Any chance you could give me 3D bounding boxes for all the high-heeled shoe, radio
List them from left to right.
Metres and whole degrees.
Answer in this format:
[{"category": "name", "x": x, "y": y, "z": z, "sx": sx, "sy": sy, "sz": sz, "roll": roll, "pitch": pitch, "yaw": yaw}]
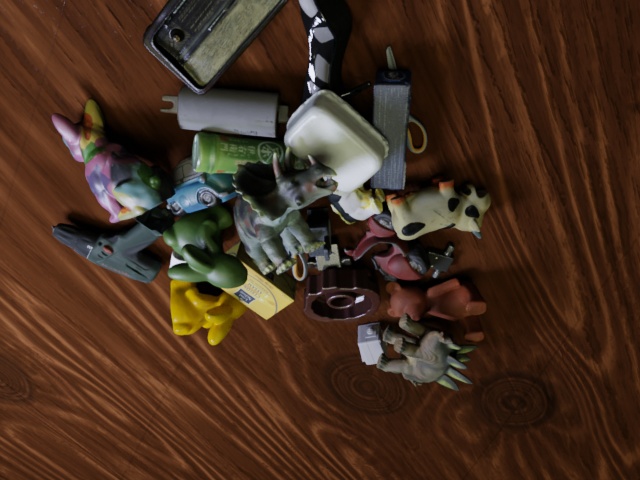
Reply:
[{"category": "radio", "x": -0.160, "y": -0.350, "z": 0.829, "sx": 0.131, "sy": 0.073, "sz": 0.229, "roll": 38, "pitch": 121, "yaw": -24}, {"category": "high-heeled shoe", "x": -0.016, "y": -0.306, "z": 0.863, "sx": 0.145, "sy": 0.086, "sz": 0.248, "roll": -13, "pitch": 119, "yaw": 36}]

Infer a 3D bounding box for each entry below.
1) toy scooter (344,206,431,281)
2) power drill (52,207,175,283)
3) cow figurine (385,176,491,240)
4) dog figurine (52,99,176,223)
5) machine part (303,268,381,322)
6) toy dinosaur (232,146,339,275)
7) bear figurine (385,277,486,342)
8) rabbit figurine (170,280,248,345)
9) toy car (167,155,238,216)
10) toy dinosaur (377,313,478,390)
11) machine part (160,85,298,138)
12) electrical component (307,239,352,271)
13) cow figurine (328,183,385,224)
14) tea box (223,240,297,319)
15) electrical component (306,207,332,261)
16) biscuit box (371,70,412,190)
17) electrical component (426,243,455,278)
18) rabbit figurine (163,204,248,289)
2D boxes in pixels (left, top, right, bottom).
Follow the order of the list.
[{"category": "toy scooter", "x": 0.131, "y": 0.024, "z": 1.100, "sx": 0.135, "sy": 0.075, "sz": 0.183, "roll": -30, "pitch": 114, "yaw": 23}, {"category": "power drill", "x": -0.416, "y": -0.010, "z": 1.118, "sx": 0.232, "sy": 0.086, "sz": 0.207, "roll": 36, "pitch": 119, "yaw": -23}, {"category": "cow figurine", "x": 0.230, "y": -0.053, "z": 1.010, "sx": 0.195, "sy": 0.085, "sz": 0.127, "roll": -17, "pitch": 109, "yaw": -6}, {"category": "dog figurine", "x": -0.374, "y": -0.146, "z": 0.961, "sx": 0.192, "sy": 0.108, "sz": 0.219, "roll": -7, "pitch": 117, "yaw": 50}, {"category": "machine part", "x": 0.047, "y": 0.121, "z": 1.170, "sx": 0.179, "sy": 0.056, "sz": 0.179, "roll": 0, "pitch": 147, "yaw": 0}, {"category": "toy dinosaur", "x": -0.098, "y": -0.040, "z": 0.974, "sx": 0.192, "sy": 0.131, "sz": 0.405, "roll": 62, "pitch": 157, "yaw": -4}, {"category": "bear figurine", "x": 0.244, "y": 0.144, "z": 1.156, "sx": 0.196, "sy": 0.132, "sz": 0.120, "roll": -4, "pitch": 123, "yaw": 0}, {"category": "rabbit figurine", "x": -0.242, "y": 0.148, "z": 1.200, "sx": 0.173, "sy": 0.162, "sz": 0.121, "roll": -8, "pitch": 117, "yaw": -11}, {"category": "toy car", "x": -0.223, "y": -0.113, "z": 1.016, "sx": 0.162, "sy": 0.109, "sz": 0.102, "roll": -11, "pitch": 105, "yaw": 30}, {"category": "toy dinosaur", "x": 0.231, "y": 0.268, "z": 1.196, "sx": 0.199, "sy": 0.105, "sz": 0.471, "roll": 21, "pitch": 159, "yaw": 2}, {"category": "machine part", "x": -0.154, "y": -0.221, "z": 0.929, "sx": 0.243, "sy": 0.079, "sz": 0.079, "roll": 6, "pitch": 129, "yaw": 0}, {"category": "electrical component", "x": 0.016, "y": 0.034, "z": 1.139, "sx": 0.102, "sy": 0.045, "sz": 0.078, "roll": -12, "pitch": 113, "yaw": 12}, {"category": "cow figurine", "x": 0.041, "y": -0.103, "z": 1.016, "sx": 0.098, "sy": 0.068, "sz": 0.167, "roll": -28, "pitch": 120, "yaw": 31}, {"category": "tea box", "x": -0.144, "y": 0.089, "z": 1.180, "sx": 0.169, "sy": 0.068, "sz": 0.098, "roll": 38, "pitch": 122, "yaw": -24}, {"category": "electrical component", "x": -0.002, "y": -0.003, "z": 1.063, "sx": 0.048, "sy": 0.119, "sz": 0.074, "roll": -5, "pitch": 130, "yaw": 8}, {"category": "biscuit box", "x": 0.121, "y": -0.186, "z": 0.923, "sx": 0.063, "sy": 0.059, "sz": 0.202, "roll": 4, "pitch": 129, "yaw": 7}, {"category": "electrical component", "x": 0.246, "y": 0.040, "z": 1.138, "sx": 0.063, "sy": 0.021, "sz": 0.094, "roll": 16, "pitch": 128, "yaw": -7}, {"category": "rabbit figurine", "x": -0.214, "y": 0.024, "z": 1.044, "sx": 0.170, "sy": 0.159, "sz": 0.121, "roll": 46, "pitch": 122, "yaw": 21}]
